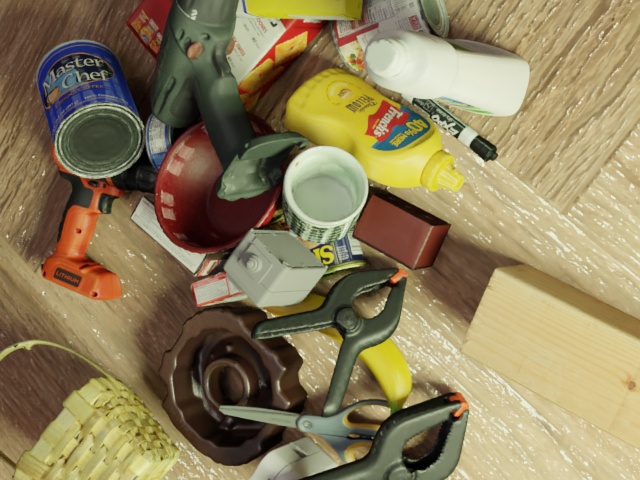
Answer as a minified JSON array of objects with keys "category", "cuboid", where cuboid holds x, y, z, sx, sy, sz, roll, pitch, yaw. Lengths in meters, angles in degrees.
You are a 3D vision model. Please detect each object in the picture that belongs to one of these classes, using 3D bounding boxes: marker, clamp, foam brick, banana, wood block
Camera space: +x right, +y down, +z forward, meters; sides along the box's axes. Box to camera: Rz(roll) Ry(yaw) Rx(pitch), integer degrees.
[{"category":"marker","cuboid":[0.132,-0.119,1.080,0.121,0.020,0.020,41,112,21]},{"category":"clamp","cuboid":[0.016,0.083,1.093,0.120,0.039,0.171,40,72,2]},{"category":"foam brick","cuboid":[0.084,-0.010,1.095,0.078,0.052,0.051,29,106,24]},{"category":"banana","cuboid":[0.029,0.107,1.124,0.198,0.069,0.037,41,147,14]},{"category":"clamp","cuboid":[0.083,0.244,1.094,0.210,0.036,0.164,-43,112,6]},{"category":"wood block","cuboid":[0.248,0.108,0.985,0.206,0.090,0.091,28,105,26]}]

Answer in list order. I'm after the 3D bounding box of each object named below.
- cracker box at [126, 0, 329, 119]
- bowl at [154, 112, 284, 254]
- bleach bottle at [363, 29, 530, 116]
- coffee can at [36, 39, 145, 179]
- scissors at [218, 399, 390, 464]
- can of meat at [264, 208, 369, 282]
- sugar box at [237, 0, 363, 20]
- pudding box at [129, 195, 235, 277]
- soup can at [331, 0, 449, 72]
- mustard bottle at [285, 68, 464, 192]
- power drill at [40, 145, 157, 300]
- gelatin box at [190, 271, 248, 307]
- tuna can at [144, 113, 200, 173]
[{"category":"cracker box","cuboid":[-0.090,-0.255,1.172,0.214,0.072,0.164,-45,73,23]},{"category":"bowl","cuboid":[-0.097,-0.055,1.142,0.162,0.055,0.162,-10,68,25]},{"category":"bleach bottle","cuboid":[0.103,-0.155,0.961,0.103,0.250,0.068,20,102,28]},{"category":"coffee can","cuboid":[-0.265,-0.152,1.230,0.103,0.102,0.140,-51,41,22]},{"category":"scissors","cuboid":[-0.004,0.213,1.141,0.202,0.016,0.096,-7,101,9]},{"category":"can of meat","cuboid":[-0.007,0.001,1.147,0.102,0.057,0.084,-18,81,30]},{"category":"sugar box","cuboid":[-0.041,-0.272,1.078,0.176,0.048,0.093,7,96,26]},{"category":"pudding box","cuboid":[-0.146,-0.006,1.206,0.114,0.089,0.039,37,109,23]},{"category":"soup can","cuboid":[0.071,-0.218,1.082,0.102,0.068,0.068,-16,85,29]},{"category":"mustard bottle","cuboid":[0.063,-0.103,1.078,0.192,0.096,0.058,34,138,23]},{"category":"power drill","cuboid":[-0.261,-0.026,1.293,0.185,0.057,0.188,18,99,32]},{"category":"gelatin box","cuboid":[-0.087,0.048,1.185,0.089,0.073,0.030,-18,82,30]},{"category":"tuna can","cuboid":[-0.160,-0.111,1.211,0.034,0.086,0.086,-7,89,28]}]
